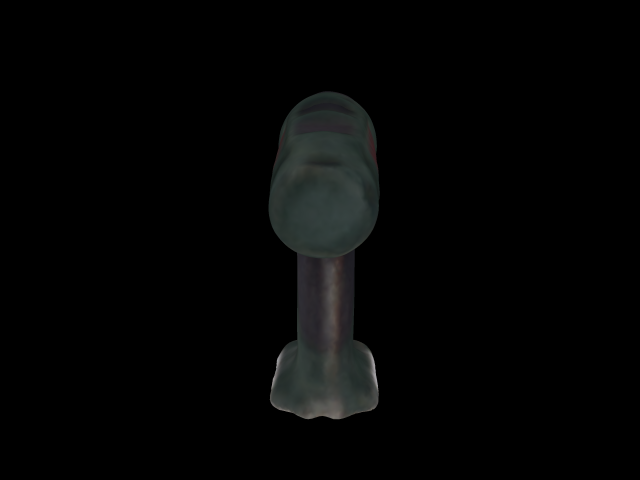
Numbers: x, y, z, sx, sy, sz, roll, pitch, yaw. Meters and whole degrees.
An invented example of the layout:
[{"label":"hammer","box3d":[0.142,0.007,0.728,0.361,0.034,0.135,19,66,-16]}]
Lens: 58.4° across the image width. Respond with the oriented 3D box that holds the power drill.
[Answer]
[{"label":"power drill","box3d":[0.004,0.001,0.400,0.075,0.208,0.229,0,13,0]}]
